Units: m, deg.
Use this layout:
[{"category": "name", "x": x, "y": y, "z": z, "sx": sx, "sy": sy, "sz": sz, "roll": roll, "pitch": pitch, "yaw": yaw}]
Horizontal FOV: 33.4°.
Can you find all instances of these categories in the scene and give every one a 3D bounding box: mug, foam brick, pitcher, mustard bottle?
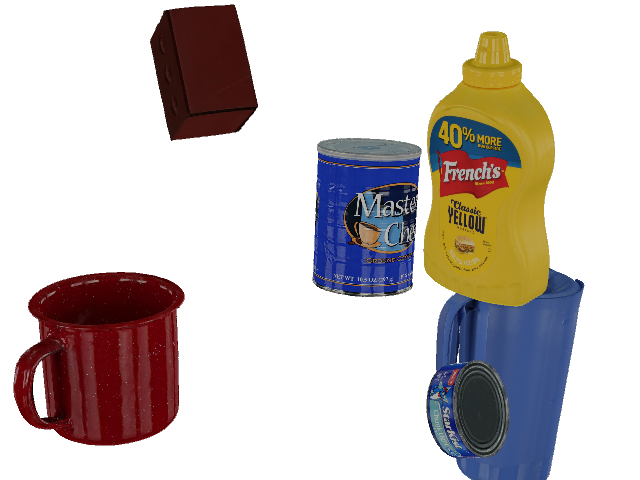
[{"category": "mug", "x": -0.136, "y": 0.076, "z": 0.648, "sx": 0.093, "sy": 0.081, "sz": 0.117, "roll": 12, "pitch": 21, "yaw": 32}, {"category": "foam brick", "x": -0.081, "y": -0.116, "z": 0.733, "sx": 0.051, "sy": 0.078, "sz": 0.053, "roll": -9, "pitch": -11, "yaw": -22}, {"category": "pitcher", "x": 0.206, "y": 0.152, "z": 1.193, "sx": 0.149, "sy": 0.243, "sz": 0.145, "roll": 6, "pitch": 16, "yaw": 11}, {"category": "mustard bottle", "x": 0.121, "y": -0.053, "z": 0.766, "sx": 0.058, "sy": 0.192, "sz": 0.096, "roll": -22, "pitch": 31, "yaw": -39}]

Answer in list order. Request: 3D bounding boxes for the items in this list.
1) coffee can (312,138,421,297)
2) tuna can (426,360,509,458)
[{"category": "coffee can", "x": 0.045, "y": -0.025, "z": 1.062, "sx": 0.103, "sy": 0.140, "sz": 0.103, "roll": 2, "pitch": 14, "yaw": -1}, {"category": "tuna can", "x": 0.132, "y": 0.151, "z": 0.954, "sx": 0.034, "sy": 0.086, "sz": 0.085, "roll": -13, "pitch": -9, "yaw": 40}]
